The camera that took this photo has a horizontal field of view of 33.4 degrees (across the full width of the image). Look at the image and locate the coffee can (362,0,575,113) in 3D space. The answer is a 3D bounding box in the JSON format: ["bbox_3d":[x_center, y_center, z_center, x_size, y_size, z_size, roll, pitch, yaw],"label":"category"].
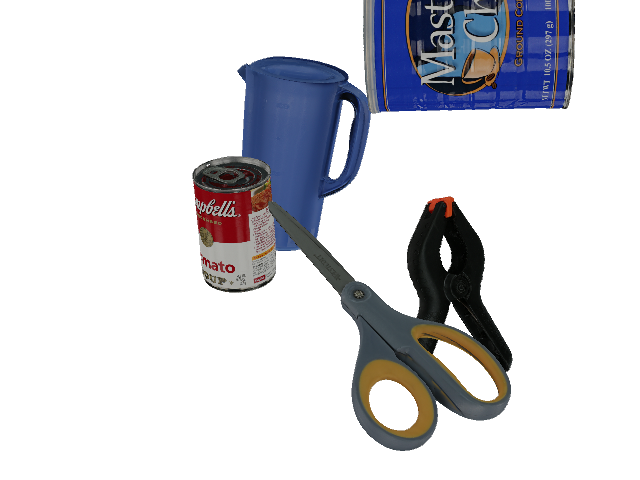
[{"bbox_3d":[0.104,-0.143,0.760,0.140,0.103,0.102,0,0,7],"label":"coffee can"}]

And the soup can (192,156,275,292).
[{"bbox_3d":[-0.075,-0.014,0.938,0.068,0.102,0.068,-2,29,1],"label":"soup can"}]

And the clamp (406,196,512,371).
[{"bbox_3d":[0.108,0.050,0.953,0.120,0.171,0.039,-16,2,-37],"label":"clamp"}]

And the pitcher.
[{"bbox_3d":[-0.034,-0.111,1.402,0.144,0.243,0.149,-2,24,-22],"label":"pitcher"}]

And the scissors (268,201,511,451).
[{"bbox_3d":[0.015,0.050,0.621,0.202,0.016,0.096,33,53,24],"label":"scissors"}]
